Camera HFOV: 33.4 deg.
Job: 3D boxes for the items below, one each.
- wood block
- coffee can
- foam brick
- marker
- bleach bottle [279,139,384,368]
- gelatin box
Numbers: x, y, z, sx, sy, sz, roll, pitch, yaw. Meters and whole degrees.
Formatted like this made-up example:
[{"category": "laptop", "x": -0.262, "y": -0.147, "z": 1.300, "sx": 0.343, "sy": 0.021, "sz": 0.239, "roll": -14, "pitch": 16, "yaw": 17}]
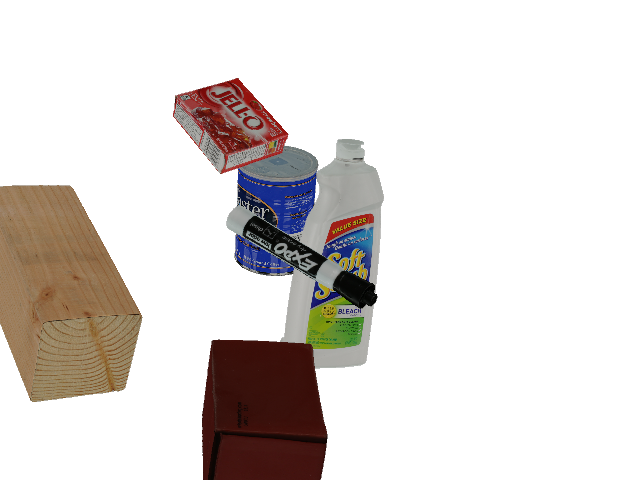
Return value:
[{"category": "wood block", "x": -0.247, "y": 0.042, "z": 0.986, "sx": 0.090, "sy": 0.091, "sz": 0.206, "roll": -3, "pitch": 37, "yaw": -32}, {"category": "coffee can", "x": -0.058, "y": -0.040, "z": 1.380, "sx": 0.103, "sy": 0.140, "sz": 0.103, "roll": 3, "pitch": 28, "yaw": -2}, {"category": "foam brick", "x": -0.029, "y": 0.089, "z": 0.510, "sx": 0.053, "sy": 0.051, "sz": 0.078, "roll": 5, "pitch": 27, "yaw": -8}, {"category": "marker", "x": -0.013, "y": 0.011, "z": 0.723, "sx": 0.121, "sy": 0.020, "sz": 0.020, "roll": 30, "pitch": 13, "yaw": 24}, {"category": "bleach bottle", "x": 0.014, "y": 0.014, "z": 1.177, "sx": 0.102, "sy": 0.251, "sz": 0.068, "roll": 0, "pitch": 17, "yaw": -16}, {"category": "gelatin box", "x": -0.086, "y": -0.110, "z": 1.009, "sx": 0.073, "sy": 0.089, "sz": 0.030, "roll": -22, "pitch": -31, "yaw": -33}]
